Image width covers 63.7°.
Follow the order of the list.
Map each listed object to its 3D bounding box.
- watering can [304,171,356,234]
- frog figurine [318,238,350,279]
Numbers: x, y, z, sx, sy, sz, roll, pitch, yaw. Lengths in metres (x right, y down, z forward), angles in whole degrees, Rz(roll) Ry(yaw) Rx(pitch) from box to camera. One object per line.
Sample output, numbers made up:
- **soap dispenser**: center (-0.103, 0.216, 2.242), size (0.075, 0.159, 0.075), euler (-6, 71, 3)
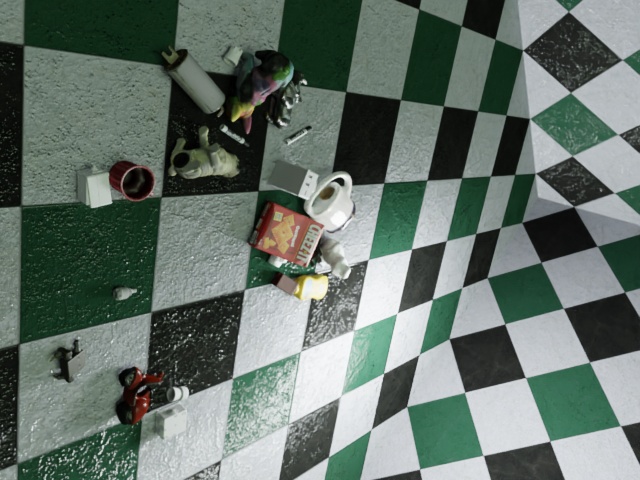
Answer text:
- **watering can**: center (0.006, -0.095, 1.892), size (0.348, 0.105, 0.221), euler (-49, 138, -3)
- **frog figurine**: center (0.065, 0.070, 1.983), size (0.124, 0.161, 0.134), euler (-31, 129, -37)
